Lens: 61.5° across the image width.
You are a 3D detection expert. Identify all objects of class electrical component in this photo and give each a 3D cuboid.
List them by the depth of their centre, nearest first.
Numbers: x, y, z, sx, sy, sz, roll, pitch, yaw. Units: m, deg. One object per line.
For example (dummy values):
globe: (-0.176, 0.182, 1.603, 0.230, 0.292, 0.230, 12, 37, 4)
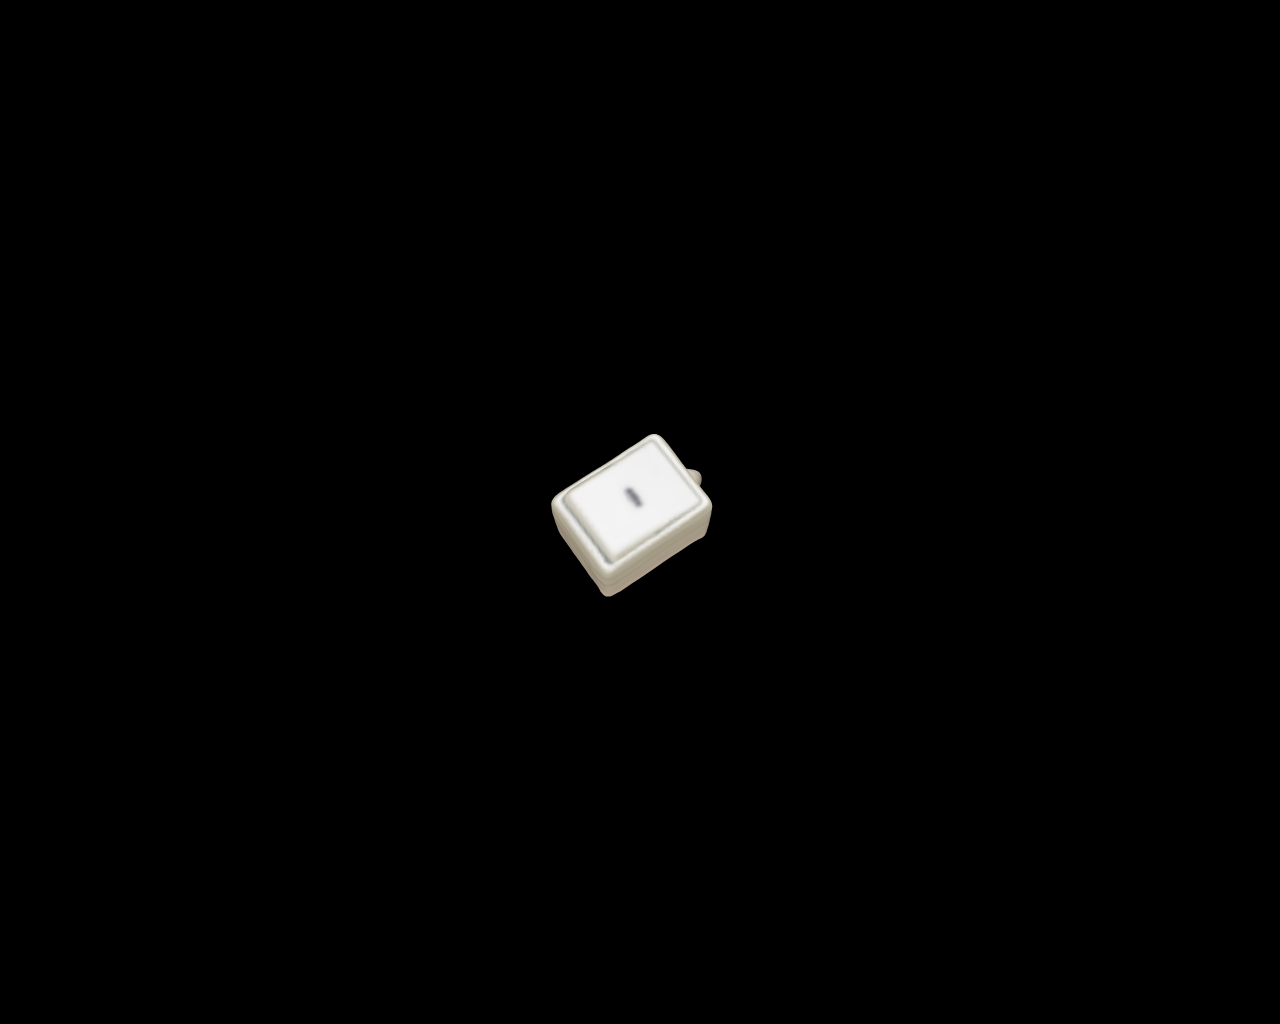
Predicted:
electrical component: (0.001, -0.003, 0.650, 0.096, 0.062, 0.061, -33, -16, -11)
